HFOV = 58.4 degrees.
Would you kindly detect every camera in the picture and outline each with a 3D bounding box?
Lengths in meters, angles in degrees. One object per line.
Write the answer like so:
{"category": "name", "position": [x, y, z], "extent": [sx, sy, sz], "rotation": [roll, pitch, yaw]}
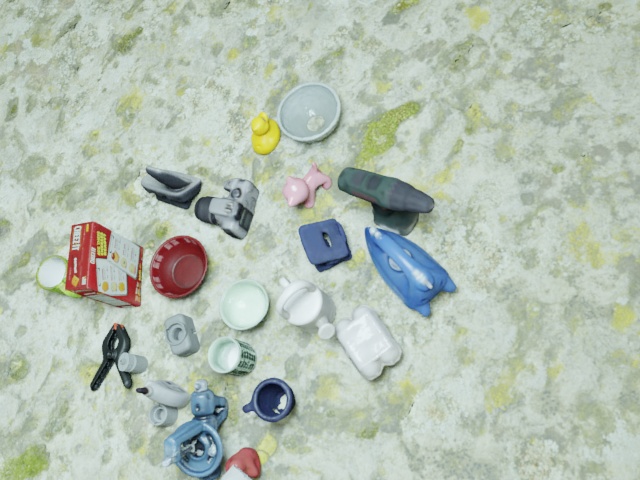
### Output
{"category": "camera", "position": [-0.242, -0.088, 1.433], "extent": [0.136, 0.101, 0.143], "rotation": [10, 76, 20]}

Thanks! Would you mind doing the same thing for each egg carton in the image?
{"category": "egg carton", "position": [0.102, 0.222, 1.245], "extent": [0.107, 0.069, 0.150], "rotation": [-38, 66, 2]}

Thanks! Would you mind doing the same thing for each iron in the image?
{"category": "iron", "position": [0.170, 0.039, 1.245], "extent": [0.118, 0.142, 0.257], "rotation": [-44, 66, 0]}

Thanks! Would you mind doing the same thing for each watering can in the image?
{"category": "watering can", "position": [-0.031, 0.142, 1.243], "extent": [0.172, 0.194, 0.101], "rotation": [22, 80, 22]}

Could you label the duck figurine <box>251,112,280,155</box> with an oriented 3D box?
{"category": "duck figurine", "position": [-0.151, -0.279, 1.476], "extent": [0.077, 0.086, 0.104], "rotation": [8, 75, 19]}

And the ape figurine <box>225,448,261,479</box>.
{"category": "ape figurine", "position": [-0.169, 0.486, 1.228], "extent": [0.077, 0.092, 0.076], "rotation": [23, 80, 22]}

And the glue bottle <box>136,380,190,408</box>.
{"category": "glue bottle", "position": [-0.362, 0.343, 1.289], "extent": [0.078, 0.173, 0.037], "rotation": [28, 82, 23]}

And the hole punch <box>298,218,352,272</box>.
{"category": "hole punch", "position": [0.012, 0.005, 1.331], "extent": [0.101, 0.091, 0.108], "rotation": [-24, 67, 8]}

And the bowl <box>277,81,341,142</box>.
{"category": "bowl", "position": [-0.019, -0.312, 1.454], "extent": [0.167, 0.075, 0.167], "rotation": [-5, 71, 15]}

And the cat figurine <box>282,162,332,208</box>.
{"category": "cat figurine", "position": [-0.041, -0.132, 1.377], "extent": [0.067, 0.118, 0.128], "rotation": [36, 85, 24]}

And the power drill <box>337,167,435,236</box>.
{"category": "power drill", "position": [0.155, -0.083, 1.253], "extent": [0.229, 0.209, 0.076], "rotation": [23, 81, 22]}

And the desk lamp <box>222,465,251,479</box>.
{"category": "desk lamp", "position": [-0.164, 0.555, 1.138], "extent": [0.117, 0.214, 0.203], "rotation": [34, 85, 24]}

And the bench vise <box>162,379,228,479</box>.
{"category": "bench vise", "position": [-0.279, 0.408, 1.217], "extent": [0.121, 0.220, 0.207], "rotation": [-23, 67, 9]}

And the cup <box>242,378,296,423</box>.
{"category": "cup", "position": [-0.102, 0.355, 1.249], "extent": [0.117, 0.095, 0.091], "rotation": [-22, 67, 9]}

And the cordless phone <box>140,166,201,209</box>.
{"category": "cordless phone", "position": [-0.404, -0.160, 1.459], "extent": [0.147, 0.185, 0.094], "rotation": [13, 77, 20]}
